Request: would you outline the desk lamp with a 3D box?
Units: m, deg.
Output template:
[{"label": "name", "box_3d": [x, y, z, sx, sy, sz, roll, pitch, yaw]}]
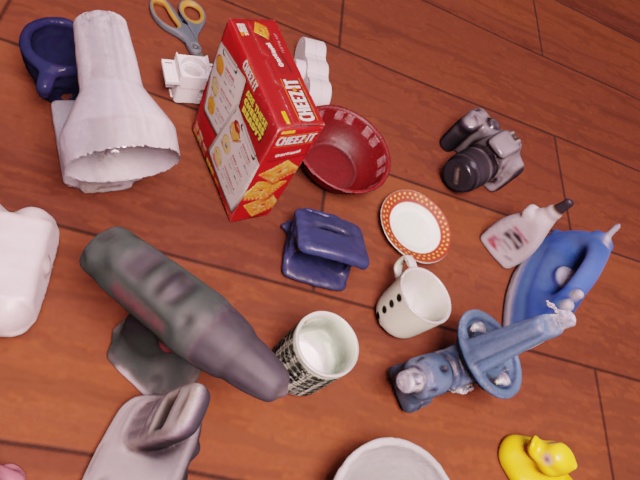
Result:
[{"label": "desk lamp", "box_3d": [-0.246, -0.137, 0.657, 0.118, 0.213, 0.203, -9, 67, -30]}]

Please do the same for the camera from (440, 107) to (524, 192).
[{"label": "camera", "box_3d": [0.271, -0.150, 0.991, 0.137, 0.100, 0.143, -29, 78, -35]}]

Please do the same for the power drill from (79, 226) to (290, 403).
[{"label": "power drill", "box_3d": [-0.146, 0.097, 0.580, 0.229, 0.208, 0.076, 42, 53, 1]}]

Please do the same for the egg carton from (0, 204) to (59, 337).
[{"label": "egg carton", "box_3d": [-0.343, 0.028, 0.608, 0.107, 0.069, 0.150, 11, 59, -21]}]

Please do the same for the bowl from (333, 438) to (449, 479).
[{"label": "bowl", "box_3d": [0.072, 0.316, 0.650, 0.168, 0.074, 0.167, 12, 59, -20]}]

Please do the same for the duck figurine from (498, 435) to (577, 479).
[{"label": "duck figurine", "box_3d": [0.305, 0.300, 0.767, 0.104, 0.086, 0.078, 39, 53, -2]}]

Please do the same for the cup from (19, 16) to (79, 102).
[{"label": "cup", "box_3d": [-0.334, -0.209, 0.728, 0.092, 0.094, 0.118, 15, 58, -18]}]

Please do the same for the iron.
[{"label": "iron", "box_3d": [0.386, 0.071, 0.900, 0.118, 0.141, 0.259, 43, 53, 1]}]

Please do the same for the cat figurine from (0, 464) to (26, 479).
[{"label": "cat figurine", "box_3d": [-0.325, 0.195, 0.494, 0.128, 0.117, 0.067, 31, 54, -7]}]

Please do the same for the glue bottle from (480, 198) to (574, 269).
[{"label": "glue bottle", "box_3d": [0.332, -0.020, 0.904, 0.078, 0.173, 0.037, 49, 54, 6]}]

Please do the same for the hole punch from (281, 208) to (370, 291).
[{"label": "hole punch", "box_3d": [0.007, 0.003, 0.782, 0.109, 0.091, 0.101, 16, 57, -18]}]

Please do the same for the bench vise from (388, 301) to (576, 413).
[{"label": "bench vise", "box_3d": [0.203, 0.155, 0.714, 0.208, 0.219, 0.121, -30, 79, -35]}]

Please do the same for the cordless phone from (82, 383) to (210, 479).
[{"label": "cordless phone", "box_3d": [-0.159, 0.206, 0.528, 0.094, 0.184, 0.147, 25, 55, -12]}]
